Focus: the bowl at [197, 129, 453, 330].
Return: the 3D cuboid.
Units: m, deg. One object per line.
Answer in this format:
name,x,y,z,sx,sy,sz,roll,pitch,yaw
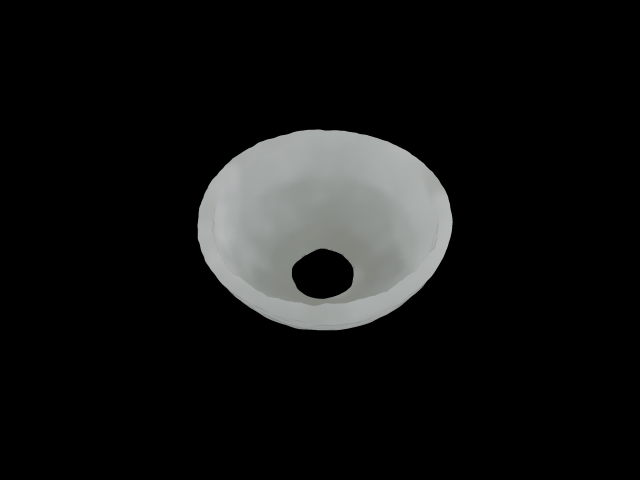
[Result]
bowl,0.004,0.001,0.400,0.167,0.075,0.167,0,49,0
